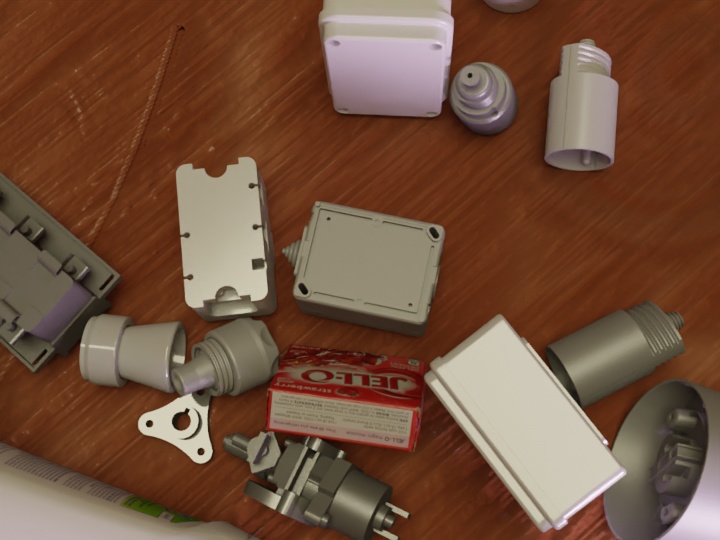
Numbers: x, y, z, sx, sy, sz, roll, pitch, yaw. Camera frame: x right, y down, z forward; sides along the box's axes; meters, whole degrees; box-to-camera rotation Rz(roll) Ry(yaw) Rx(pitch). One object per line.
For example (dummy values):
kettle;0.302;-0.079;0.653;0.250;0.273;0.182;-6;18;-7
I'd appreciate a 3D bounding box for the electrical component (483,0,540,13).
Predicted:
electrical component;0.102;-0.203;0.710;0.055;0.047;0.055;-1;77;2

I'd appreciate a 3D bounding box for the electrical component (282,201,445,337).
electrical component;0.000;0.000;0.661;0.096;0.061;0.061;12;78;5

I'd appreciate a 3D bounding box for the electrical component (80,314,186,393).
electrical component;-0.140;0.051;0.665;0.055;0.045;0.045;6;77;4

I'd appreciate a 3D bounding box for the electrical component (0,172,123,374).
electrical component;-0.221;-0.006;0.667;0.121;0.063;0.078;38;82;15

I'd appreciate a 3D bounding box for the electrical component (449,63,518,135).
electrical component;0.076;-0.111;0.678;0.040;0.078;0.040;-2;83;16

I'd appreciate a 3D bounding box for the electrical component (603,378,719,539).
electrical component;0.185;0.113;0.611;0.064;0.099;0.099;14;78;-1

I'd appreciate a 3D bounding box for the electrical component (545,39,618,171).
electrical component;0.143;-0.109;0.689;0.043;0.043;0.081;6;77;4

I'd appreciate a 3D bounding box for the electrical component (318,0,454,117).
electrical component;0.018;-0.143;0.667;0.078;0.113;0.057;3;74;3

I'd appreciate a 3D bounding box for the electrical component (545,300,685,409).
electrical component;0.159;0.047;0.652;0.081;0.043;0.043;-26;77;-4

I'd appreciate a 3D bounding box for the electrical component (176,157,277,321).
electrical component;-0.082;-0.017;0.672;0.050;0.055;0.089;-7;77;1

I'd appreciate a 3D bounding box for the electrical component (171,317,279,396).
electrical component;-0.084;0.057;0.653;0.062;0.043;0.043;-23;76;-29

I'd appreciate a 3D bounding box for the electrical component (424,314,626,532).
electrical component;0.093;0.086;0.610;0.056;0.109;0.108;-38;78;3
